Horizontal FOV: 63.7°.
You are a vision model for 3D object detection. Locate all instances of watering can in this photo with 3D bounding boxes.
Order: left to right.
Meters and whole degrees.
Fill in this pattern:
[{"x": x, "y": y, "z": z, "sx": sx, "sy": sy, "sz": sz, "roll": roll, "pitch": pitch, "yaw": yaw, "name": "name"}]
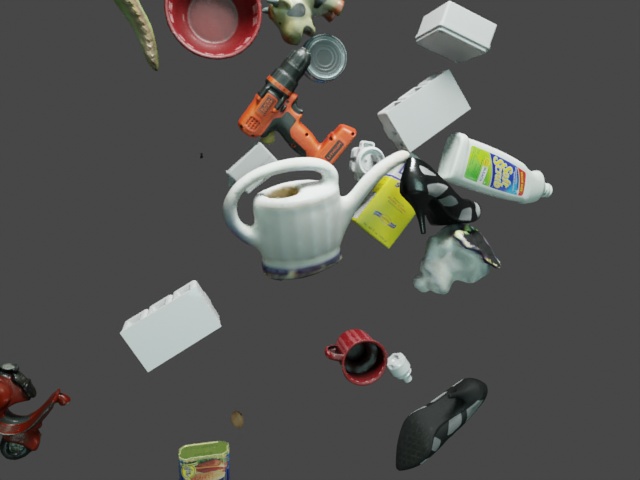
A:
[{"x": 0.003, "y": -0.047, "z": 0.934, "sx": 0.348, "sy": 0.106, "sz": 0.220, "roll": -11, "pitch": 118, "yaw": -12, "name": "watering can"}]

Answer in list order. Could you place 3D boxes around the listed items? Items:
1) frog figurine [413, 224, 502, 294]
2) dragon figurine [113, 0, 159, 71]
[{"x": 0.267, "y": 0.047, "z": 1.053, "sx": 0.136, "sy": 0.126, "sz": 0.156, "roll": 26, "pitch": 128, "yaw": -24, "name": "frog figurine"}, {"x": -0.331, "y": -0.462, "z": 0.750, "sx": 0.123, "sy": 0.243, "sz": 0.407, "roll": -31, "pitch": 102, "yaw": -12, "name": "dragon figurine"}]
